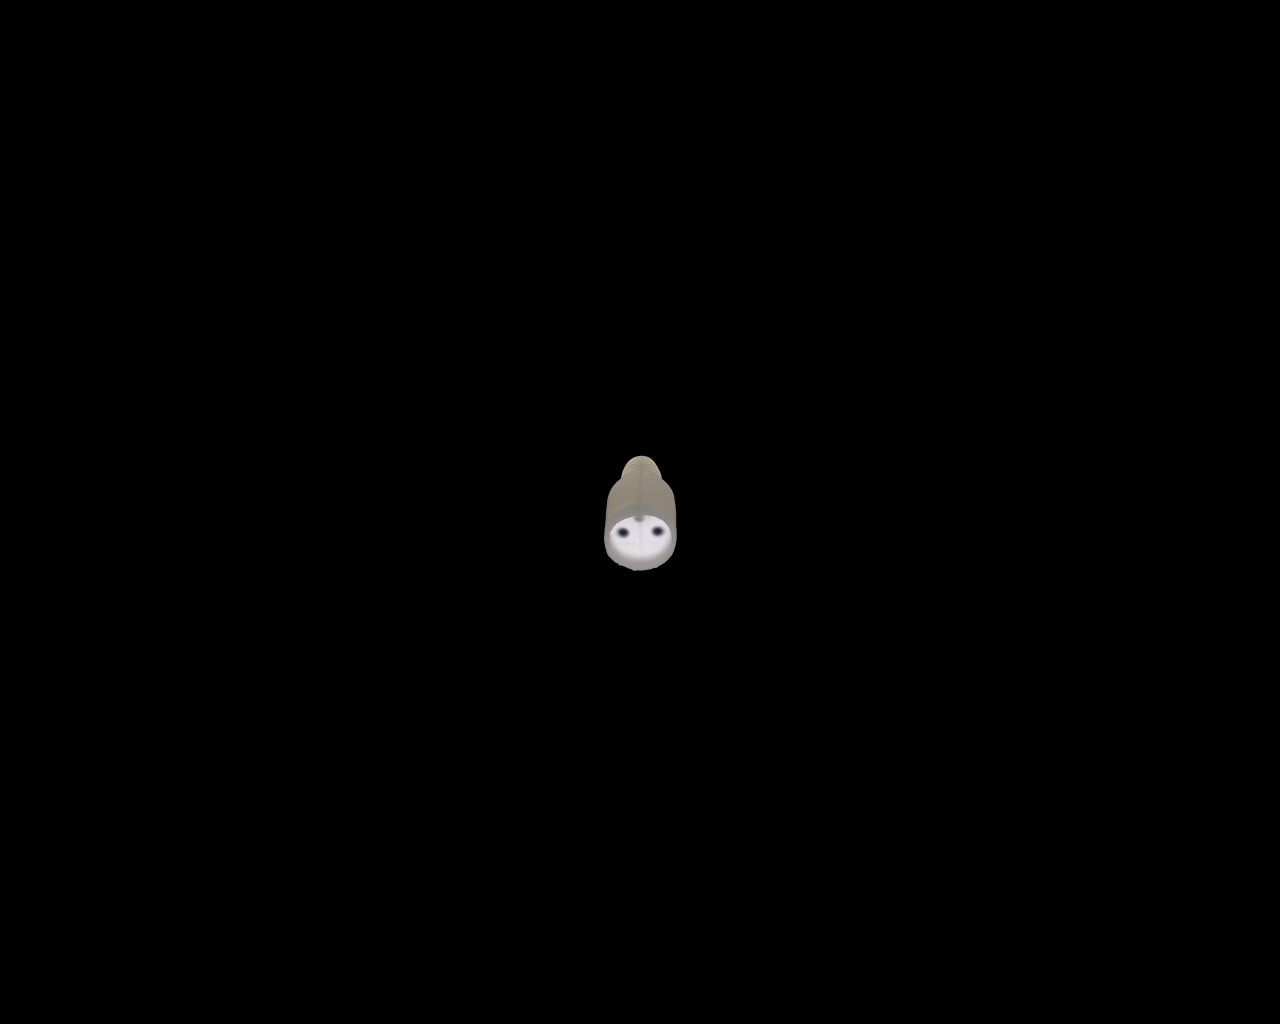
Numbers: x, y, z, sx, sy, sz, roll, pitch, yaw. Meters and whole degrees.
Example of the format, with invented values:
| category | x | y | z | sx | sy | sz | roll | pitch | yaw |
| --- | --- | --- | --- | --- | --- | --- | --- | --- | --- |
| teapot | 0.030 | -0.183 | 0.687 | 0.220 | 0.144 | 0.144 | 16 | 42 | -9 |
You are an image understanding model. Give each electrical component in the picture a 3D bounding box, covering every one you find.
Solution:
| category | x | y | z | sx | sy | sz | roll | pitch | yaw |
| --- | --- | --- | --- | --- | --- | --- | --- | --- | --- |
| electrical component | 0.001 | -0.003 | 0.650 | 0.043 | 0.043 | 0.081 | 0 | 32 | 0 |
